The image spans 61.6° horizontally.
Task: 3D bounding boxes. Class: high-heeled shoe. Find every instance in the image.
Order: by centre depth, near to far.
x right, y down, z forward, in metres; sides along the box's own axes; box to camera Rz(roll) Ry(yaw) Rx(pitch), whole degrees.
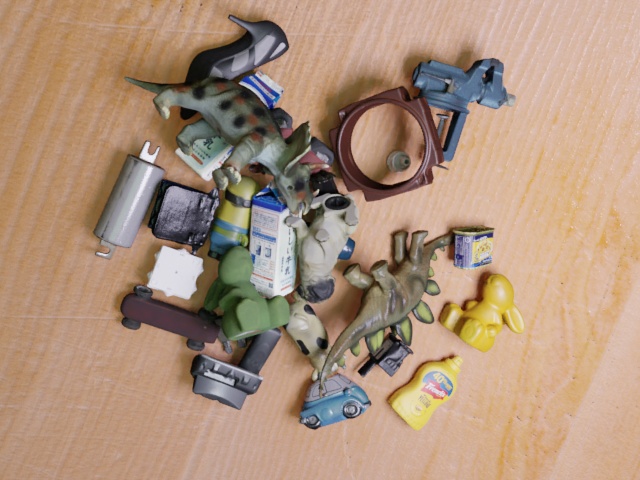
[{"bbox_3d":[-0.169,-0.327,1.064,0.145,0.086,0.248,18,115,-44],"label":"high-heeled shoe"}]

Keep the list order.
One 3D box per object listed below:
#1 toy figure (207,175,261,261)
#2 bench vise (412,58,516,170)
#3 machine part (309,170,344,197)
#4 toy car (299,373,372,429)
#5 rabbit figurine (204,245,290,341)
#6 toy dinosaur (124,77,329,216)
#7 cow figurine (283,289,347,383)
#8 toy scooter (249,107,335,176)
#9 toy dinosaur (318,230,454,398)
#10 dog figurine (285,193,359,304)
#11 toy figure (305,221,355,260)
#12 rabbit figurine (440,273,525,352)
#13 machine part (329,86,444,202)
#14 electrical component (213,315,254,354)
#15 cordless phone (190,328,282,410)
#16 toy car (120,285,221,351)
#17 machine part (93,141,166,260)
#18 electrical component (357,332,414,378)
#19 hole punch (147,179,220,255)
[{"bbox_3d":[-0.170,-0.040,1.076,0.082,0.089,0.180,23,90,-19],"label":"toy figure"},{"bbox_3d":[0.285,-0.264,1.124,0.224,0.129,0.240,11,103,-17],"label":"bench vise"},{"bbox_3d":[0.020,-0.089,1.110,0.084,0.039,0.138,-30,139,-1],"label":"machine part"},{"bbox_3d":[0.026,0.343,1.171,0.162,0.109,0.103,-16,78,2],"label":"toy car"},{"bbox_3d":[-0.149,0.099,1.038,0.121,0.159,0.170,-4,73,-38],"label":"rabbit figurine"},{"bbox_3d":[-0.156,-0.212,0.962,0.192,0.131,0.405,-40,82,-23],"label":"toy dinosaur"},{"bbox_3d":[-0.013,0.209,1.120,0.085,0.127,0.194,-31,120,-3],"label":"cow figurine"},{"bbox_3d":[-0.065,-0.167,1.079,0.183,0.075,0.135,34,102,-34],"label":"toy scooter"},{"bbox_3d":[0.142,0.126,1.122,0.471,0.105,0.198,-35,106,-25],"label":"toy dinosaur"},{"bbox_3d":[0.018,0.018,1.078,0.172,0.121,0.190,-31,136,-26],"label":"dog figurine"},{"bbox_3d":[-0.002,-0.003,1.133,0.154,0.064,0.057,21,133,-9],"label":"toy figure"},{"bbox_3d":[0.384,0.163,1.204,0.162,0.122,0.173,27,90,-19],"label":"rabbit figurine"},{"bbox_3d":[0.132,-0.188,1.073,0.202,0.087,0.200,-15,98,24],"label":"machine part"},{"bbox_3d":[-0.177,0.182,1.131,0.078,0.045,0.102,-17,99,20],"label":"electrical component"},{"bbox_3d":[-0.170,0.237,1.093,0.146,0.089,0.184,26,107,-15],"label":"cordless phone"},{"bbox_3d":[-0.304,0.158,1.094,0.202,0.053,0.089,19,99,-10],"label":"toy car"},{"bbox_3d":[-0.367,-0.074,1.037,0.079,0.079,0.243,23,92,-14],"label":"machine part"},{"bbox_3d":[0.142,0.267,1.190,0.047,0.075,0.119,44,83,-13],"label":"electrical component"},{"bbox_3d":[-0.274,-0.053,1.063,0.115,0.092,0.142,17,93,-32],"label":"hole punch"}]
